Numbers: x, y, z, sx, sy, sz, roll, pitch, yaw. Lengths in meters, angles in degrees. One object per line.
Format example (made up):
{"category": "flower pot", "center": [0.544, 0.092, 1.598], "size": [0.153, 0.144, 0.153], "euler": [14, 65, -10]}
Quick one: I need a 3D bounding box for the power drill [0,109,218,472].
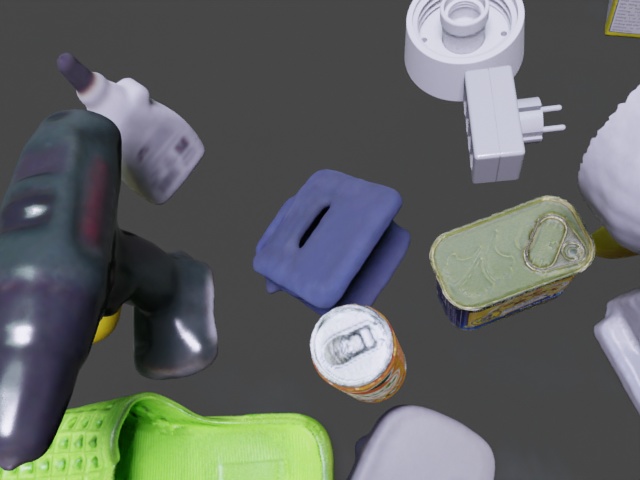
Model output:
{"category": "power drill", "center": [-0.144, 0.036, 0.398], "size": [0.075, 0.209, 0.229], "euler": [-13, 67, 8]}

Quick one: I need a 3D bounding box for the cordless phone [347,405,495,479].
{"category": "cordless phone", "center": [0.043, 0.166, 0.321], "size": [0.094, 0.185, 0.148], "euler": [17, 74, 18]}

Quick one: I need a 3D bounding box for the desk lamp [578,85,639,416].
{"category": "desk lamp", "center": [0.233, 0.026, 0.318], "size": [0.118, 0.214, 0.203], "euler": [-22, 66, 3]}

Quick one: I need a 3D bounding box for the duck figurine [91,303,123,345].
{"category": "duck figurine", "center": [-0.220, 0.034, 0.483], "size": [0.077, 0.086, 0.104], "euler": [-25, 66, 2]}

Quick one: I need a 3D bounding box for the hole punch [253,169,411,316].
{"category": "hole punch", "center": [0.004, 0.002, 0.444], "size": [0.101, 0.091, 0.109], "euler": [30, 78, 21]}

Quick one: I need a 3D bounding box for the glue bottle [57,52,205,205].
{"category": "glue bottle", "center": [-0.157, -0.095, 0.470], "size": [0.037, 0.173, 0.078], "euler": [33, 80, 22]}
